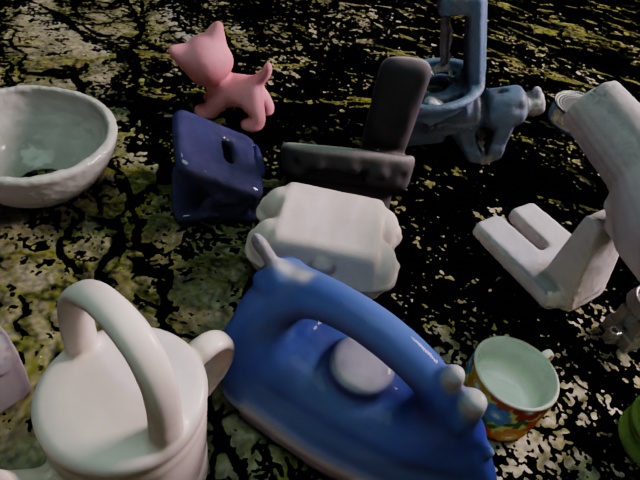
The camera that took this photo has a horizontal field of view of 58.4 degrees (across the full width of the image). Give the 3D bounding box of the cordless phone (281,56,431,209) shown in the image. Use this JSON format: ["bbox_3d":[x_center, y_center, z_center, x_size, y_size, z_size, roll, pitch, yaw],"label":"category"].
[{"bbox_3d":[0.036,-0.118,0.610,0.147,0.185,0.094,3,45,-9],"label":"cordless phone"}]

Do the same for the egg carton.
[{"bbox_3d":[0.005,0.002,0.566,0.150,0.069,0.107,11,44,0],"label":"egg carton"}]

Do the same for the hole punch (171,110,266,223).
[{"bbox_3d":[-0.108,-0.082,0.611,0.101,0.091,0.108,-3,46,-14],"label":"hole punch"}]

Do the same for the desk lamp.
[{"bbox_3d":[0.272,-0.026,0.546,0.118,0.213,0.202,-19,52,-27],"label":"desk lamp"}]

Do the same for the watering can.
[{"bbox_3d":[-0.123,0.106,0.345,0.100,0.194,0.173,21,45,10],"label":"watering can"}]

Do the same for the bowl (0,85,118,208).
[{"bbox_3d":[-0.292,-0.085,0.588,0.167,0.075,0.167,6,45,-6],"label":"bowl"}]

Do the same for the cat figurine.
[{"bbox_3d":[-0.120,-0.210,0.718,0.127,0.118,0.067,13,44,2],"label":"cat figurine"}]

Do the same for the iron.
[{"bbox_3d":[0.037,0.098,0.425,0.257,0.141,0.119,29,47,17],"label":"iron"}]

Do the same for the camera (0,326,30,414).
[{"bbox_3d":[-0.307,0.084,0.396,0.136,0.101,0.143,36,49,23],"label":"camera"}]

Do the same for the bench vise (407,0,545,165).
[{"bbox_3d":[0.178,-0.208,0.705,0.208,0.220,0.121,-7,47,-18],"label":"bench vise"}]
